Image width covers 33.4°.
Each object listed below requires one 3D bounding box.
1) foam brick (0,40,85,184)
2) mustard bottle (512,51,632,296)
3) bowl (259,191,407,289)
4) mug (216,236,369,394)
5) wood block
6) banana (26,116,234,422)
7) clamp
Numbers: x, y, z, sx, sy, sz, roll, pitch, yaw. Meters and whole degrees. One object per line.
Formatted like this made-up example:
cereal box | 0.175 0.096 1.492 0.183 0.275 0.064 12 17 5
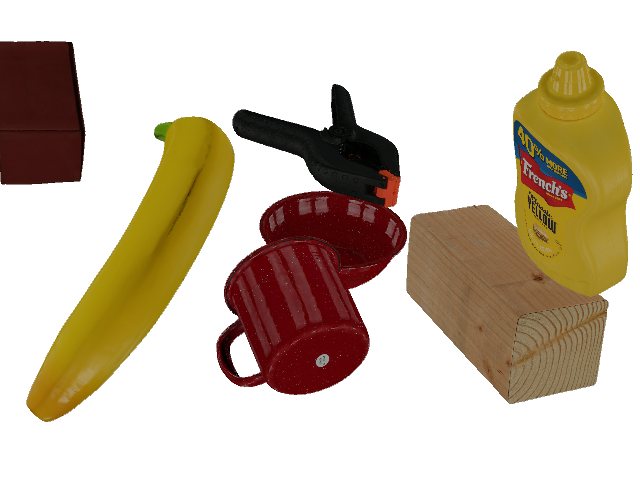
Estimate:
foam brick | -0.180 -0.081 0.675 0.051 0.078 0.053 -4 -35 -18
mustard bottle | 0.170 -0.051 0.727 0.058 0.096 0.191 -27 -39 -11
bowl | 0.012 0.007 1.175 0.162 0.055 0.162 3 33 -2
mug | -0.025 0.064 0.778 0.117 0.081 0.093 -32 -38 8
wood block | 0.165 0.051 0.991 0.090 0.090 0.206 -8 28 -19
banana | -0.081 0.000 0.517 0.037 0.197 0.070 37 -45 -19
clamp | 0.003 -0.081 0.921 0.120 0.039 0.172 -18 40 -18
